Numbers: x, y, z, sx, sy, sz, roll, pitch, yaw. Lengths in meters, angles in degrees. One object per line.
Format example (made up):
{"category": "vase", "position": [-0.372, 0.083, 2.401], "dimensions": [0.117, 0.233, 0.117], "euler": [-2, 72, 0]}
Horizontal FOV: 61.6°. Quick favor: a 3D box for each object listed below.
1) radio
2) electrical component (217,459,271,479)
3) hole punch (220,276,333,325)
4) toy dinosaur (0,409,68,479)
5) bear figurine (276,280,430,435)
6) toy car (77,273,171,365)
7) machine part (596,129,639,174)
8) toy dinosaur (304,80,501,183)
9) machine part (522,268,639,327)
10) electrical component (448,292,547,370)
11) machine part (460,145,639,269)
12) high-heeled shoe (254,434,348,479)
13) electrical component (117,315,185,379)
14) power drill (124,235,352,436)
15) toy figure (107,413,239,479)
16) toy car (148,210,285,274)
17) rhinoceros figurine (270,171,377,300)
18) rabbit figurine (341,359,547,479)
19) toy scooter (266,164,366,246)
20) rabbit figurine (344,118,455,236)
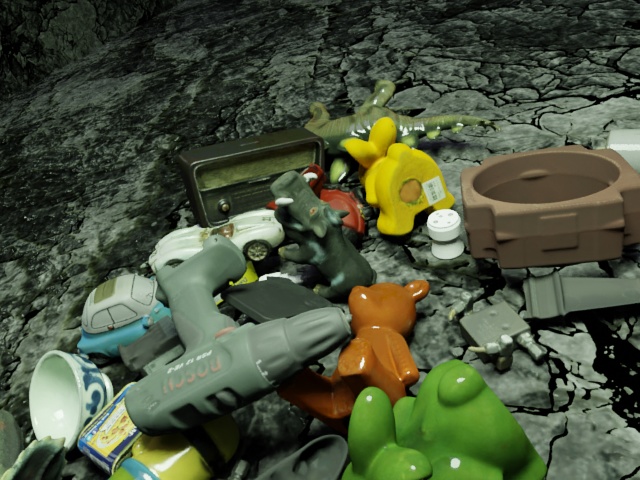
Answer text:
{"category": "radio", "position": [-0.106, -0.099, 0.890], "dimensions": [0.230, 0.130, 0.073], "euler": [-16, 32, -21]}
{"category": "electrical component", "position": [-0.081, 0.262, 0.523], "dimensions": [0.063, 0.021, 0.094], "euler": [3, 40, 27]}
{"category": "hole punch", "position": [-0.056, 0.107, 0.681], "dimensions": [0.116, 0.092, 0.142], "euler": [-11, 21, -41]}
{"category": "toy dinosaur", "position": [-0.402, 0.255, 0.608], "dimensions": [0.192, 0.131, 0.405], "euler": [-27, 30, -33]}
{"category": "bear figurine", "position": [0.050, 0.104, 0.586], "dimensions": [0.120, 0.131, 0.196], "euler": [-22, 35, 34]}
{"category": "toy car", "position": [-0.274, 0.100, 0.760], "dimensions": [0.162, 0.102, 0.109], "euler": [-16, 34, 0]}
{"category": "machine part", "position": [0.478, -0.110, 0.719], "dimensions": [0.243, 0.079, 0.079], "euler": [7, 43, 30]}
{"category": "toy dinosaur", "position": [0.092, -0.194, 0.994], "dimensions": [0.472, 0.104, 0.198], "euler": [-9, 43, 29]}
{"category": "machine part", "position": [0.301, 0.062, 0.604], "dimensions": [0.139, 0.039, 0.084], "euler": [-4, 33, 22]}
{"category": "electrical component", "position": [0.190, 0.099, 0.597], "dimensions": [0.078, 0.045, 0.102], "euler": [-21, 35, 0]}
{"category": "machine part", "position": [0.286, -0.045, 0.684], "dimensions": [0.201, 0.087, 0.201], "euler": [-7, 27, 15]}
{"category": "high-heeled shoe", "position": [-0.038, 0.215, 0.410], "dimensions": [0.086, 0.248, 0.145], "euler": [37, 81, 18]}
{"category": "electrical component", "position": [-0.188, 0.138, 0.692], "dimensions": [0.119, 0.074, 0.048], "euler": [-36, 39, -16]}
{"category": "power drill", "position": [-0.094, 0.085, 0.562], "dimensions": [0.232, 0.085, 0.207], "euler": [-32, 44, 2]}
{"category": "toy figure", "position": [-0.157, 0.240, 0.539], "dimensions": [0.089, 0.082, 0.180], "euler": [19, 44, 27]}
{"category": "toy car", "position": [-0.152, 0.006, 0.789], "dimensions": [0.202, 0.056, 0.074], "euler": [-13, 32, -3]}
{"category": "rhinoceros figurine", "position": [-0.001, -0.002, 0.706], "dimensions": [0.073, 0.190, 0.112], "euler": [-43, 15, -29]}
{"category": "rabbit figurine", "position": [0.086, 0.191, 0.455], "dimensions": [0.170, 0.159, 0.121], "euler": [-40, 48, -3]}
{"category": "toy scooter", "position": [0.001, -0.057, 0.838], "dimensions": [0.184, 0.075, 0.135], "euler": [13, 67, 33]}
{"category": "rabbit figurine", "position": [0.101, -0.098, 0.836], "dimensions": [0.122, 0.162, 0.173], "euler": [-36, 19, -3]}
